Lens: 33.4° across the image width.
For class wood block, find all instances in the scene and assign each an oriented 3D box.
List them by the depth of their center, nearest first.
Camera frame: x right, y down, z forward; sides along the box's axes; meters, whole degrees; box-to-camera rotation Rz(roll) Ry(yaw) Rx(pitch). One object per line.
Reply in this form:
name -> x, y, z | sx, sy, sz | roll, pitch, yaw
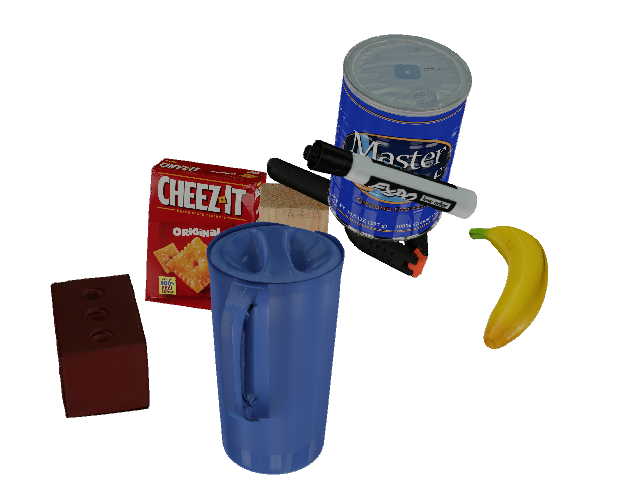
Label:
wood block -> -0.039, 0.037, 1.400 | 0.090, 0.206, 0.091 | 3, 23, -2

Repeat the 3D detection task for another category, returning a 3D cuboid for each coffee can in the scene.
coffee can -> 0.063, -0.084, 0.888 | 0.102, 0.140, 0.103 | 3, 44, -4

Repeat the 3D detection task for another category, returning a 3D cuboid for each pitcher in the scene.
pitcher -> -0.051, 0.116, 1.069 | 0.149, 0.243, 0.145 | -11, 29, -24

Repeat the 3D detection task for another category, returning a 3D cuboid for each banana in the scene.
banana -> 0.184, 0.036, 1.016 | 0.070, 0.037, 0.197 | -25, 25, 17

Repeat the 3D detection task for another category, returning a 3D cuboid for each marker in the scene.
marker -> 0.044, -0.038, 0.661 | 0.121, 0.020, 0.020 | 16, -7, -26

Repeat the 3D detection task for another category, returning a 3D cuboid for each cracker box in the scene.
cracker box -> -0.175, -0.004, 1.609 | 0.164, 0.214, 0.072 | 8, 19, 8

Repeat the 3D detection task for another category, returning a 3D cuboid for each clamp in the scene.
clamp -> 0.045, -0.040, 1.195 | 0.164, 0.210, 0.036 | -13, -37, -23

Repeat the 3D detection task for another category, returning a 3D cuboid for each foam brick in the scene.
foam brick -> -0.140, 0.066, 0.675 | 0.053, 0.051, 0.078 | -6, 34, -16
